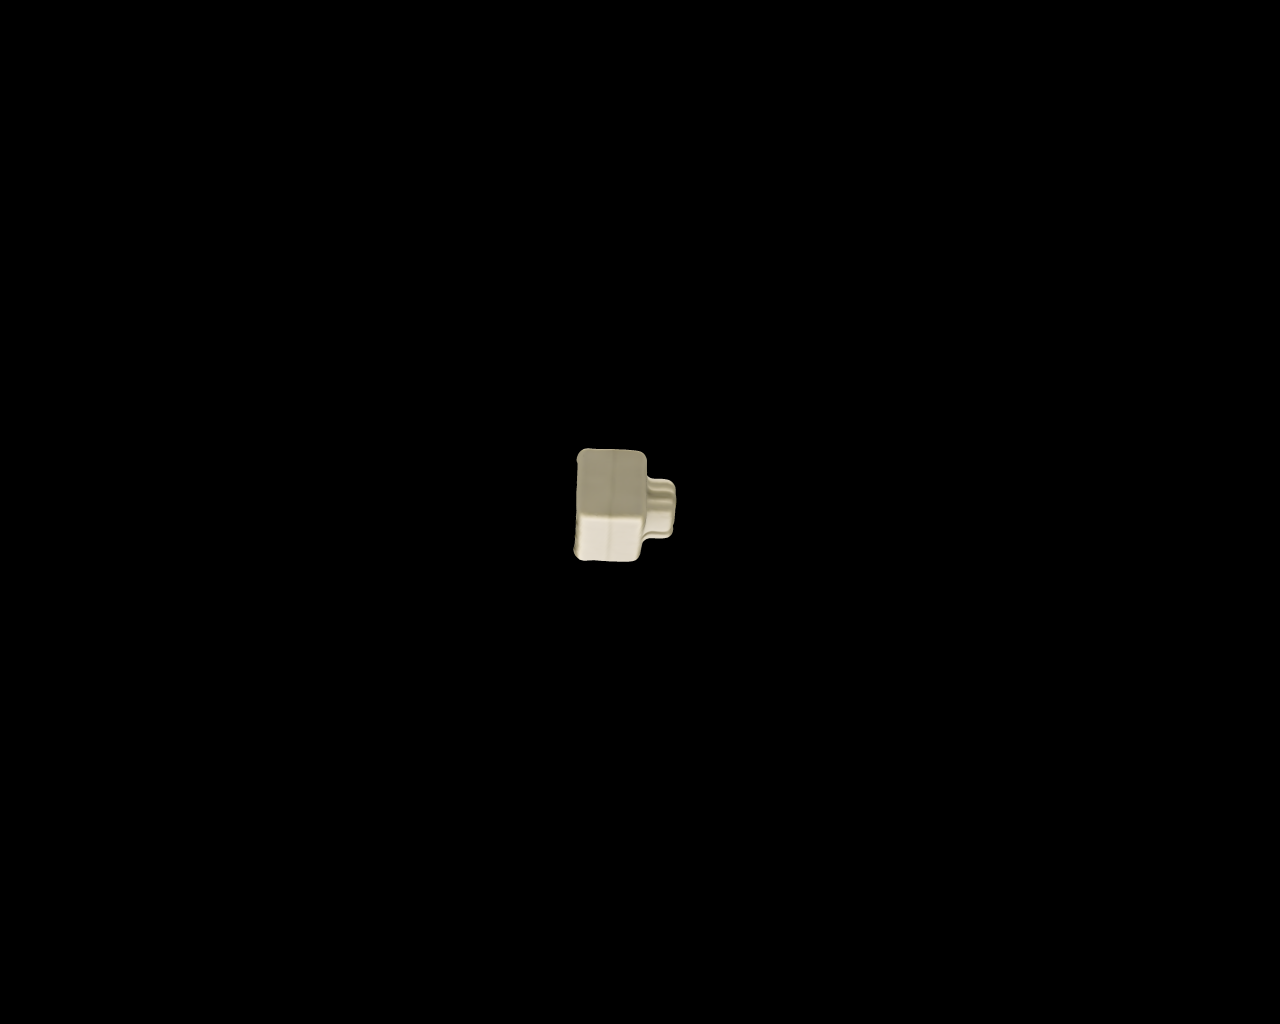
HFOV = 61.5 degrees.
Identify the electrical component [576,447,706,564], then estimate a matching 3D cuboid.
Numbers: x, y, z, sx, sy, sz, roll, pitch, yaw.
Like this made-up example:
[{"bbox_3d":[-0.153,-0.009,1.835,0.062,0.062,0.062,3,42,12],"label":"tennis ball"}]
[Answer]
[{"bbox_3d":[0.001,-0.003,0.650,0.077,0.047,0.065,2,-27,-3],"label":"electrical component"}]
